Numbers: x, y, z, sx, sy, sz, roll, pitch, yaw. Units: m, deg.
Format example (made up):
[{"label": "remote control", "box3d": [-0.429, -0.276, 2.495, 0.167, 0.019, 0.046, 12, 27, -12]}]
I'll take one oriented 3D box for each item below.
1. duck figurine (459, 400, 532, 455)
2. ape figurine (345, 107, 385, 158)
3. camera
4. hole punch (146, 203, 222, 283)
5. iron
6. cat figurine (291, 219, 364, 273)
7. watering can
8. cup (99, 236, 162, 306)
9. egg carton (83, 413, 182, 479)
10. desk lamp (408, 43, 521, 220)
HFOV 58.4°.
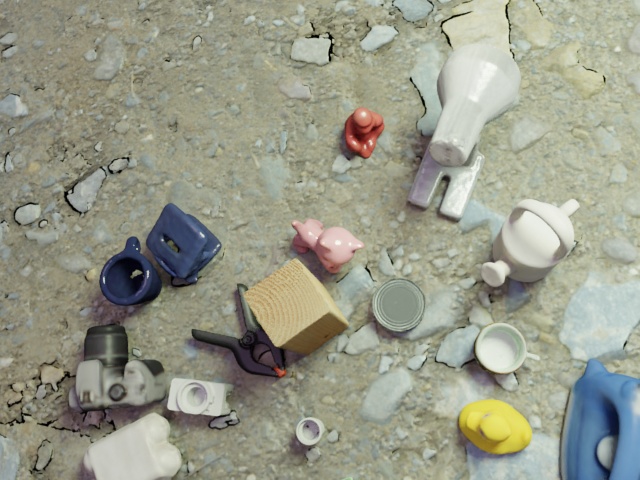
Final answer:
[{"label": "duck figurine", "box3d": [0.256, 0.273, 0.830, 0.104, 0.086, 0.077, 15, 79, 13]}, {"label": "ape figurine", "box3d": [0.073, -0.194, 0.978, 0.078, 0.092, 0.076, -27, 73, 2]}, {"label": "camera", "box3d": [-0.339, 0.208, 0.939, 0.143, 0.101, 0.137, -9, 74, 7]}, {"label": "hole punch", "box3d": [-0.239, 0.007, 0.979, 0.108, 0.091, 0.101, 40, 85, 17]}, {"label": "iron", "box3d": [0.398, 0.296, 0.771, 0.118, 0.141, 0.258, 13, 78, 13]}, {"label": "cat figurine", "box3d": [0.008, 0.003, 0.924, 0.127, 0.118, 0.067, 30, 82, 16]}, {"label": "watering can", "box3d": [0.310, 0.003, 0.834, 0.100, 0.194, 0.173, 26, 81, 15]}, {"label": "cup", "box3d": [-0.310, 0.059, 0.976, 0.091, 0.095, 0.118, -1, 76, 10]}, {"label": "egg carton", "box3d": [-0.298, 0.351, 0.912, 0.150, 0.069, 0.107, -29, 73, 1]}, {"label": "desk lamp", "box3d": [0.217, -0.161, 0.882, 0.117, 0.214, 0.203, 20, 80, 14]}]
